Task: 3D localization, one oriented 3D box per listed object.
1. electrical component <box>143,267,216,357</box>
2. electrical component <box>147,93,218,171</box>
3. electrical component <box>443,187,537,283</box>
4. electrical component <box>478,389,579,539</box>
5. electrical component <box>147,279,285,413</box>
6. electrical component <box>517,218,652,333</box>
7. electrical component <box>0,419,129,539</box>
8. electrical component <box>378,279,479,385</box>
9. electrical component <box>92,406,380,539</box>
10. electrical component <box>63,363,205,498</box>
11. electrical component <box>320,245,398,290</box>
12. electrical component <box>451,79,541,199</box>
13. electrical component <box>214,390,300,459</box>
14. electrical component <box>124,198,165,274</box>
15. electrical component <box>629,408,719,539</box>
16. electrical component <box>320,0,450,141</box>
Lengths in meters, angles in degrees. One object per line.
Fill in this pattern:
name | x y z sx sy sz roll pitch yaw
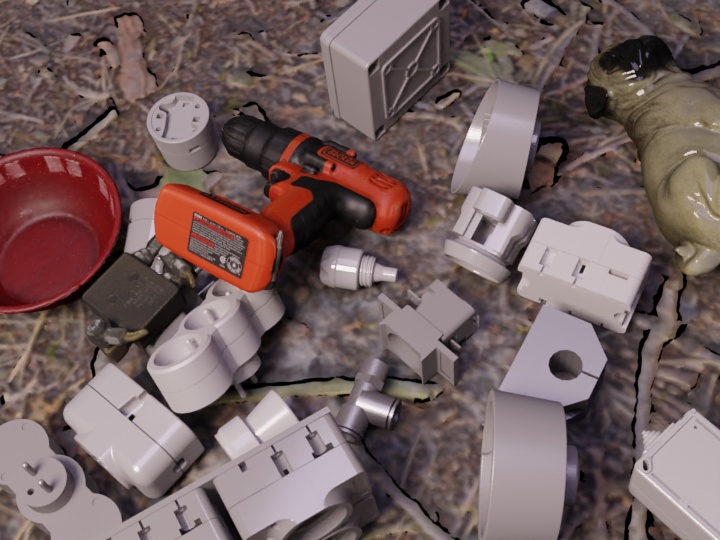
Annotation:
electrical component | -0.152 0.029 0.865 0.079 0.043 0.077 -41 63 -16
electrical component | -0.155 -0.120 0.949 0.055 0.047 0.055 -3 60 5
electrical component | 0.102 -0.026 0.850 0.058 0.078 0.057 27 88 20
electrical component | 0.116 0.138 0.734 0.060 0.108 0.108 5 61 3
electrical component | -0.100 0.064 0.824 0.052 0.073 0.138 -9 29 33
electrical component | 0.175 0.001 0.836 0.089 0.050 0.055 21 65 18
electrical component | -0.225 0.159 0.781 0.138 0.073 0.052 38 71 25
electrical component | 0.054 0.045 0.830 0.064 0.042 0.081 -41 64 -17
electrical component | -0.082 0.182 0.731 0.186 0.105 0.060 -29 61 -9
electrical component | -0.173 0.123 0.807 0.095 0.053 0.059 35 70 23
electrical component | 0.000 0.000 0.868 0.061 0.035 0.035 9 62 10
electrical component | 0.113 -0.106 0.881 0.064 0.099 0.099 11 62 6
electrical component | -0.074 0.123 0.800 0.055 0.045 0.045 -36 62 -13
electrical component | -0.167 -0.026 0.893 0.055 0.055 0.047 2 64 9
electrical component | 0.231 0.147 0.738 0.062 0.061 0.096 -40 63 -15
electrical component | 0.025 -0.187 0.930 0.056 0.108 0.108 37 71 22
